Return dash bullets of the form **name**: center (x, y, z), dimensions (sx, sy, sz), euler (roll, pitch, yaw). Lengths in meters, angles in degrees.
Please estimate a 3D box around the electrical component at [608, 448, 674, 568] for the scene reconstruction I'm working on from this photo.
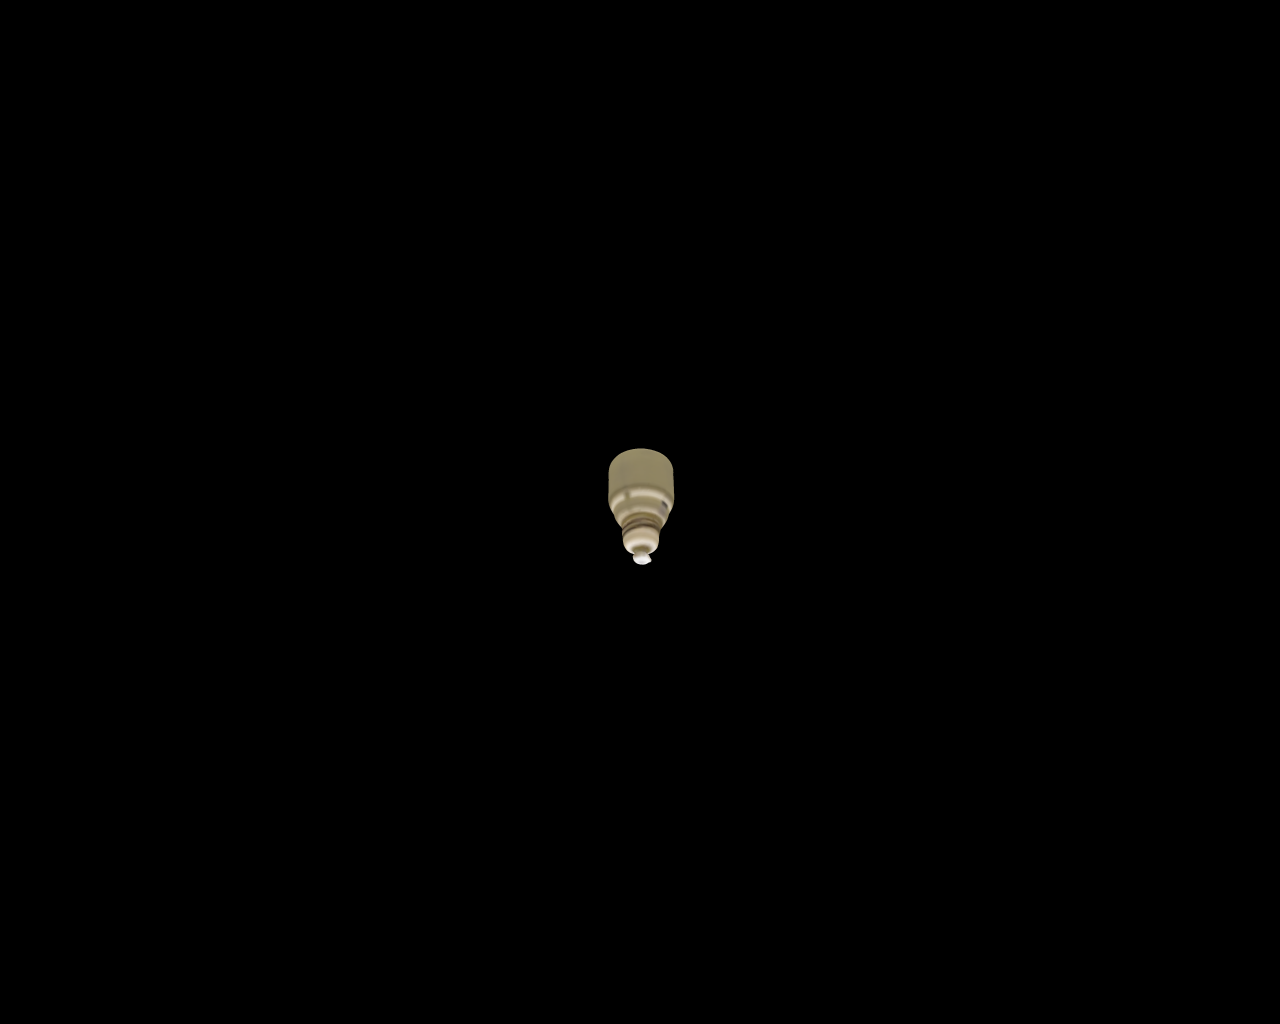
- **electrical component**: center (0.001, -0.003, 0.650), dimensions (0.040, 0.078, 0.040), euler (0, -34, 0)
